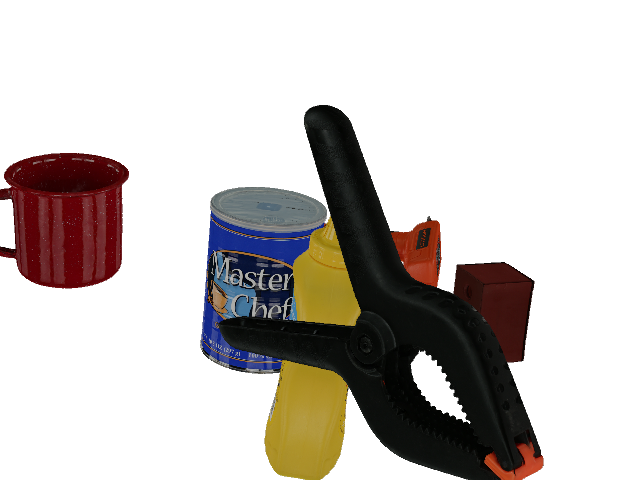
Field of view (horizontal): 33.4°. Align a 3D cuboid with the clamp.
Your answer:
[{"bbox_3d":[0.034,0.039,0.551,0.036,0.165,0.210,-14,42,-44],"label":"clamp"}]

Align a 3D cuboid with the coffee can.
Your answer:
[{"bbox_3d":[-0.052,0.034,0.957,0.103,0.140,0.103,6,20,-2],"label":"coffee can"}]

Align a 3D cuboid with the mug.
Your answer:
[{"bbox_3d":[-0.207,-0.014,0.824,0.117,0.081,0.093,-4,25,-19],"label":"mug"}]

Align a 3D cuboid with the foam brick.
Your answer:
[{"bbox_3d":[0.150,0.064,0.944,0.051,0.078,0.053,-4,19,-21],"label":"foam brick"}]

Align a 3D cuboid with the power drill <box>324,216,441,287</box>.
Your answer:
[{"bbox_3d":[0.035,0.026,1.170,0.188,0.057,0.184,2,30,12],"label":"power drill"}]

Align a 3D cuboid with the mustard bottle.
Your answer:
[{"bbox_3d":[0.001,0.066,0.753,0.058,0.192,0.096,11,24,2],"label":"mustard bottle"}]
